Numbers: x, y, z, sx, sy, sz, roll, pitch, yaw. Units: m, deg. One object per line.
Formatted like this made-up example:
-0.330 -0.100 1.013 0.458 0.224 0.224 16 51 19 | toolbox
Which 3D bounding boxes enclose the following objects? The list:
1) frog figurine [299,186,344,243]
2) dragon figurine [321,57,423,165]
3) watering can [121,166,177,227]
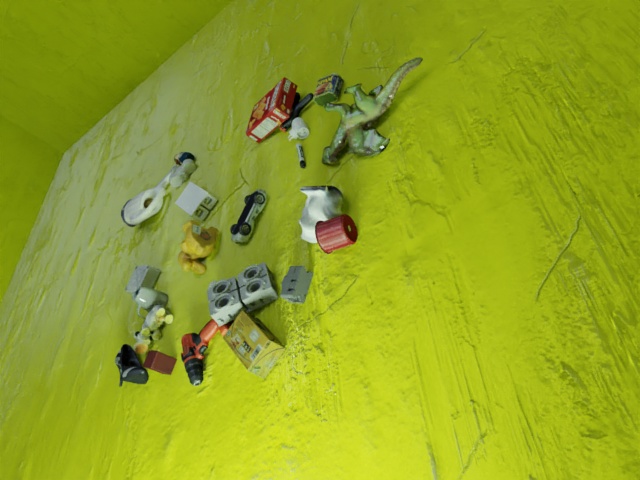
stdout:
0.004 -0.073 1.441 0.137 0.123 0.159 2 98 38 | frog figurine
0.151 -0.351 1.523 0.406 0.121 0.247 -28 60 29 | dragon figurine
-0.749 -0.181 2.267 0.222 0.102 0.356 -22 34 33 | watering can
